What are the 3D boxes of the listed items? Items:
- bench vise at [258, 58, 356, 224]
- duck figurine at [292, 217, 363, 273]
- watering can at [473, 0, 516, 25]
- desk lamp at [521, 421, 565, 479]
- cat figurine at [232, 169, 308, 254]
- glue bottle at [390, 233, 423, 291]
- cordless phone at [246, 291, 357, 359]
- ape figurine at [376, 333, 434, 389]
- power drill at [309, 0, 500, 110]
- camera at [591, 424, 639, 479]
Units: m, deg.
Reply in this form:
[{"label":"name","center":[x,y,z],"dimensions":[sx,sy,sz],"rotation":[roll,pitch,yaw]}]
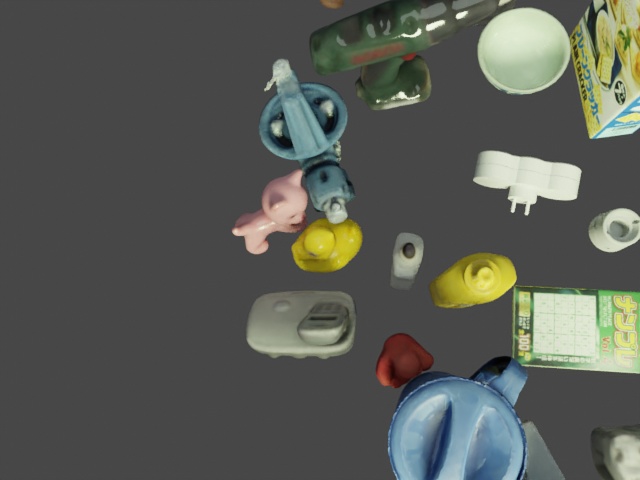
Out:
[{"label":"bench vise","center":[-0.003,-0.134,0.741],"dimensions":[0.121,0.220,0.207],"rotation":[-38,80,0]},{"label":"duck figurine","center":[0.007,0.003,0.790],"dimensions":[0.104,0.086,0.077],"rotation":[-23,80,3]},{"label":"watering can","center":[0.223,-0.378,0.763],"dimensions":[0.172,0.194,0.101],"rotation":[-11,81,5]},{"label":"desk lamp","center":[0.266,0.337,0.651],"dimensions":[0.118,0.213,0.203],"rotation":[-28,80,2]},{"label":"cat figurine","center":[-0.065,-0.040,0.787],"dimensions":[0.128,0.118,0.067],"rotation":[-31,80,2]},{"label":"glue bottle","center":[0.111,0.023,0.731],"dimensions":[0.037,0.173,0.078],"rotation":[10,83,8]},{"label":"cordless phone","center":[-0.029,0.107,0.729],"dimensions":[0.147,0.185,0.094],"rotation":[-4,82,6]},{"label":"ape figurine","center":[0.111,0.161,0.753],"dimensions":[0.077,0.092,0.076],"rotation":[-2,82,6]},{"label":"power drill","center":[0.105,-0.248,0.751],"dimensions":[0.229,0.208,0.075],"rotation":[-11,81,5]},{"label":"camera","center":[0.423,0.299,0.696],"dimensions":[0.143,0.101,0.137],"rotation":[-3,82,6]}]
